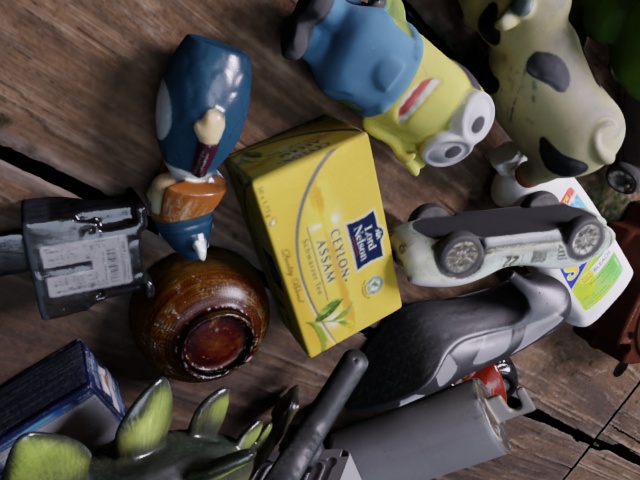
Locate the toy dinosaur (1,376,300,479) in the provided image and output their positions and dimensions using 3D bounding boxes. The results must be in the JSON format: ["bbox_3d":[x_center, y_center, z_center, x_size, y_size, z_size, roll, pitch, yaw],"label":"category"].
[{"bbox_3d":[-0.161,0.192,0.345,0.471,0.105,0.198,-21,144,-48],"label":"toy dinosaur"}]

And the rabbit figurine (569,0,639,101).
[{"bbox_3d":[0.249,-0.206,0.435,0.121,0.170,0.159,-35,167,-7],"label":"rabbit figurine"}]

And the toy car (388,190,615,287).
[{"bbox_3d":[0.158,-0.001,0.471,0.202,0.074,0.056,-7,117,-14],"label":"toy car"}]

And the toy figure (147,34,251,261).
[{"bbox_3d":[-0.086,-0.057,0.367,0.058,0.064,0.154,19,112,2],"label":"toy figure"}]

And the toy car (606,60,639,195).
[{"bbox_3d":[0.338,-0.140,0.563,0.089,0.053,0.201,-38,130,-13],"label":"toy car"}]

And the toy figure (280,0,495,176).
[{"bbox_3d":[0.056,-0.123,0.400,0.180,0.089,0.082,25,142,-27],"label":"toy figure"}]

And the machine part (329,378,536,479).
[{"bbox_3d":[0.099,0.205,0.547,0.243,0.079,0.079,-27,128,17],"label":"machine part"}]

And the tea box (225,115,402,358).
[{"bbox_3d":[-0.001,-0.001,0.436,0.098,0.068,0.169,-27,123,-15],"label":"tea box"}]

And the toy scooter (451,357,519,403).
[{"bbox_3d":[0.157,0.207,0.625,0.135,0.075,0.183,-19,126,-18],"label":"toy scooter"}]

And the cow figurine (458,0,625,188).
[{"bbox_3d":[0.171,-0.136,0.423,0.085,0.127,0.194,-37,101,-11],"label":"cow figurine"}]

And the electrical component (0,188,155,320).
[{"bbox_3d":[-0.176,0.009,0.359,0.119,0.048,0.074,-7,116,-27],"label":"electrical component"}]

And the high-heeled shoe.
[{"bbox_3d":[0.148,0.115,0.568,0.249,0.086,0.145,-39,138,14],"label":"high-heeled shoe"}]

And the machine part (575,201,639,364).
[{"bbox_3d":[0.439,0.056,0.696,0.201,0.087,0.201,3,113,-30],"label":"machine part"}]

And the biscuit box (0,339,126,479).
[{"bbox_3d":[-0.245,0.159,0.385,0.203,0.063,0.059,-31,125,-12],"label":"biscuit box"}]
